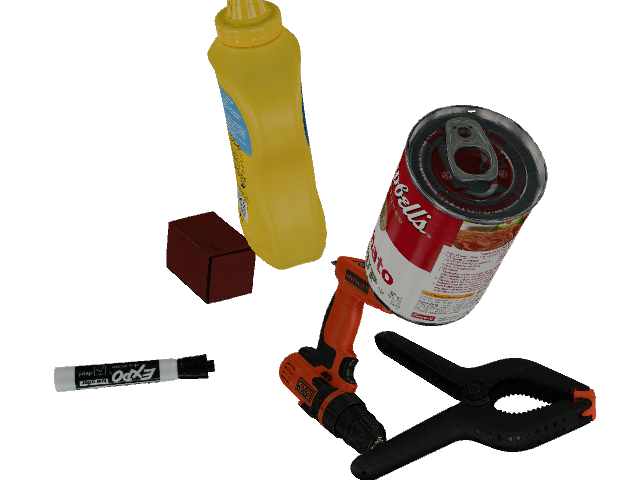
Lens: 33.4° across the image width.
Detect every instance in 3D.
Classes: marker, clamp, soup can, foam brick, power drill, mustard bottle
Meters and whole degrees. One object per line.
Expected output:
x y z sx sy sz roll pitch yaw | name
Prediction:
-0.142 0.101 0.819 0.121 0.020 0.020 -5 0 -6 | marker
0.129 0.149 0.927 0.210 0.036 0.164 3 43 20 | clamp
0.064 -0.010 0.535 0.068 0.068 0.102 0 -33 -11 | soup can
-0.104 0.015 1.004 0.052 0.051 0.078 -14 34 -34 | foam brick
0.038 0.126 1.203 0.057 0.188 0.185 13 15 -42 | power drill
-0.037 -0.081 0.701 0.058 0.191 0.096 -14 39 -7 | mustard bottle
